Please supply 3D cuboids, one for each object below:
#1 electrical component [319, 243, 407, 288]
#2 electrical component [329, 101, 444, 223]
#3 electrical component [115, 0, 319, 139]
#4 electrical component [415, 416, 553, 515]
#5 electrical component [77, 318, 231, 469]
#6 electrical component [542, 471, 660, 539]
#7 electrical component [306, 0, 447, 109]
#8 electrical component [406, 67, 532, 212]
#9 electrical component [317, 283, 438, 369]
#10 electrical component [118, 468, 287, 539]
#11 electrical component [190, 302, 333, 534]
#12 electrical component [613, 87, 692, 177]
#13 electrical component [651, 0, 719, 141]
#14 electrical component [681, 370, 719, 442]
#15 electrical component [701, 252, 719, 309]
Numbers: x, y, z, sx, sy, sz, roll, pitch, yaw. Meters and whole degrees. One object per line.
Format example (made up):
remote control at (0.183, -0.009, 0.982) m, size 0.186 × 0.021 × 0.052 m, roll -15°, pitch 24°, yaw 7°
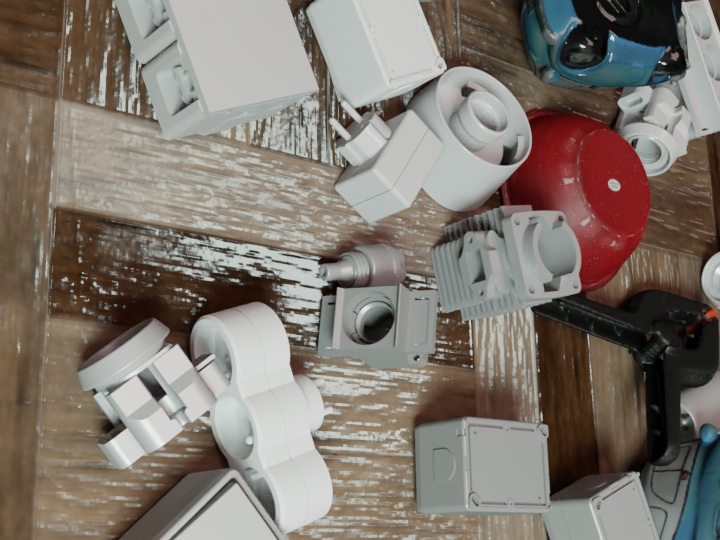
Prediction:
electrical component at (0.000, 0.000, 0.735) m, size 0.061 × 0.035 × 0.035 m, roll -4°, pitch 80°, yaw -37°
electrical component at (0.009, -0.086, 0.758) m, size 0.077 × 0.047 × 0.065 m, roll 45°, pitch 54°, yaw -20°
electrical component at (-0.101, -0.167, 0.683) m, size 0.089 × 0.062 × 0.150 m, roll -20°, pitch 91°, yaw -40°
electrical component at (0.088, 0.138, 0.748) m, size 0.096 × 0.061 × 0.061 m, roll 11°, pitch 71°, yaw -36°
electrical component at (-0.121, 0.064, 0.604) m, size 0.078 × 0.058 × 0.057 m, roll -38°, pitch 101°, yaw -24°
electrical component at (0.182, 0.206, 0.805) m, size 0.062 × 0.061 × 0.096 m, roll -18°, pitch 89°, yaw -40°
electrical component at (0.006, -0.170, 0.771) m, size 0.062 × 0.061 × 0.096 m, roll -24°, pitch 93°, yaw -40°
electrical component at (0.081, -0.103, 0.826) m, size 0.099 × 0.064 × 0.099 m, roll 17°, pitch 55°, yaw -27°
electrical component at (0.016, 0.039, 0.712) m, size 0.064 × 0.081 × 0.042 m, roll 38°, pitch 53°, yaw -59°
electrical component at (-0.094, 0.163, 0.596) m, size 0.096 × 0.061 × 0.061 m, roll -42°, pitch 105°, yaw -38°
electrical component at (-0.048, 0.086, 0.660) m, size 0.074 × 0.052 × 0.138 m, roll -15°, pitch 87°, yaw -40°
electrical component at (0.259, -0.121, 0.963) m, size 0.078 × 0.058 × 0.057 m, roll 43°, pitch 52°, yaw -22°
electrical component at (0.311, -0.185, 1.018) m, size 0.079 × 0.063 × 0.121 m, roll -18°, pitch 89°, yaw -40°
electrical component at (0.296, 0.136, 0.927) m, size 0.077 × 0.044 × 0.079 m, roll -21°, pitch 91°, yaw -40°
electrical component at (0.357, 0.012, 1.004) m, size 0.057 × 0.058 × 0.078 m, roll 14°, pitch 69°, yaw -38°
